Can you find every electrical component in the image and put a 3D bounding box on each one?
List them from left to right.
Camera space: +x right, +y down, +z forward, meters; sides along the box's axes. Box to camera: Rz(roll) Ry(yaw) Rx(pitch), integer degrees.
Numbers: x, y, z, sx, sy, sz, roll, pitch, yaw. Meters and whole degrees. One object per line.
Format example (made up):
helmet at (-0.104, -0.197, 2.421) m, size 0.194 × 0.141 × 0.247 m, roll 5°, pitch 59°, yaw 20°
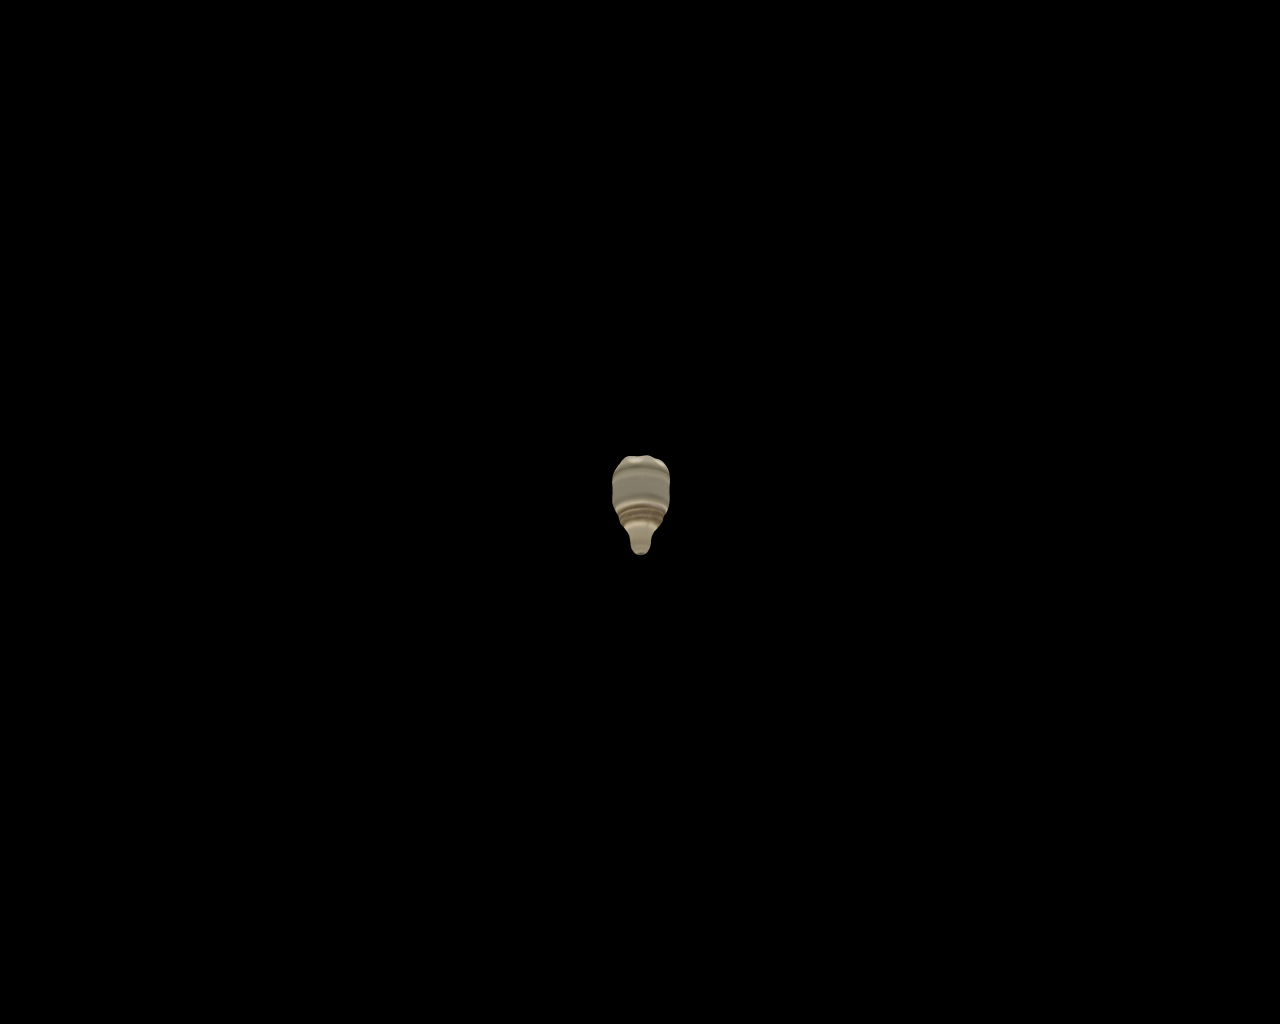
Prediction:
electrical component at (0.001, -0.003, 0.650) m, size 0.035 × 0.061 × 0.035 m, roll 0°, pitch -24°, yaw 0°
